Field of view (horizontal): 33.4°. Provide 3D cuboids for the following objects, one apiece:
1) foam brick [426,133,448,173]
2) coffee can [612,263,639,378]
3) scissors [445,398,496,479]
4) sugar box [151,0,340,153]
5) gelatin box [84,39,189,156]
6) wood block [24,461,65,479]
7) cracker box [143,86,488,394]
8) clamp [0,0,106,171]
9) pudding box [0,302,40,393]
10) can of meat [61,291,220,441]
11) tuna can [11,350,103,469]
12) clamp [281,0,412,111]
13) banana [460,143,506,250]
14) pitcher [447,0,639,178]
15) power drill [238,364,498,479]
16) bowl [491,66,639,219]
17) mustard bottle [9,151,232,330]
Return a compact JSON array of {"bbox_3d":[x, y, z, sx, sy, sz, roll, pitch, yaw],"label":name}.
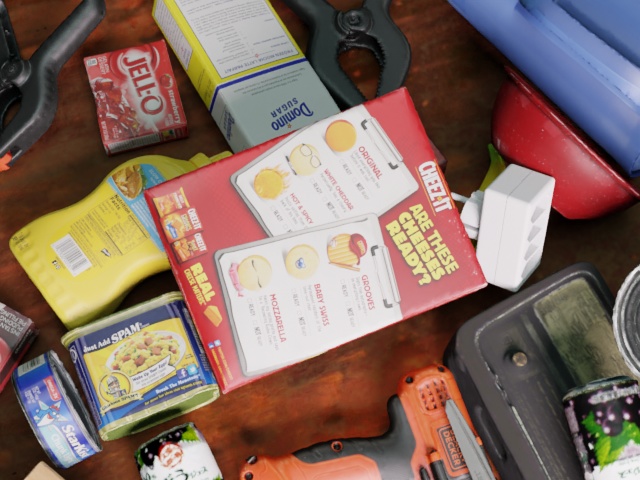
[{"bbox_3d":[0.058,-0.057,0.894,0.078,0.053,0.051,-31,73,-12],"label":"foam brick"},{"bbox_3d":[0.288,0.059,0.780,0.103,0.140,0.103,-2,87,36],"label":"coffee can"},{"bbox_3d":[0.120,0.221,0.757,0.096,0.016,0.202,-41,72,7],"label":"scissors"},{"bbox_3d":[-0.065,-0.152,0.923,0.093,0.048,0.176,-22,73,-26],"label":"sugar box"},{"bbox_3d":[-0.159,-0.125,0.926,0.073,0.030,0.089,-14,71,-6],"label":"gelatin box"},{"bbox_3d":[-0.141,0.260,0.749,0.206,0.091,0.090,36,73,11],"label":"wood block"},{"bbox_3d":[-0.005,0.001,0.815,0.213,0.072,0.164,-22,89,-5],"label":"cracker box"},{"bbox_3d":[-0.247,-0.144,0.919,0.120,0.039,0.171,-5,71,23],"label":"clamp"},{"bbox_3d":[-0.293,0.080,0.840,0.113,0.039,0.090,26,72,9],"label":"pudding box"},{"bbox_3d":[-0.137,0.099,0.828,0.102,0.057,0.084,-21,73,-10],"label":"can of meat"},{"bbox_3d":[-0.197,0.128,0.800,0.033,0.086,0.086,-27,72,-10],"label":"tuna can"},{"bbox_3d":[0.037,-0.195,0.954,0.164,0.036,0.210,-17,72,-8],"label":"clamp"},{"bbox_3d":[0.097,-0.001,0.885,0.197,0.037,0.070,-37,57,-15],"label":"banana"},{"bbox_3d":[0.218,-0.177,0.895,0.144,0.149,0.243,-38,70,-21],"label":"pitcher"},{"bbox_3d":[0.044,0.203,0.795,0.187,0.057,0.184,-17,73,-10],"label":"power drill"},{"bbox_3d":[0.191,-0.068,0.867,0.055,0.162,0.162,-46,75,15],"label":"bowl"},{"bbox_3d":[-0.147,-0.014,0.869,0.191,0.058,0.096,-36,74,-13],"label":"mustard bottle"}]
